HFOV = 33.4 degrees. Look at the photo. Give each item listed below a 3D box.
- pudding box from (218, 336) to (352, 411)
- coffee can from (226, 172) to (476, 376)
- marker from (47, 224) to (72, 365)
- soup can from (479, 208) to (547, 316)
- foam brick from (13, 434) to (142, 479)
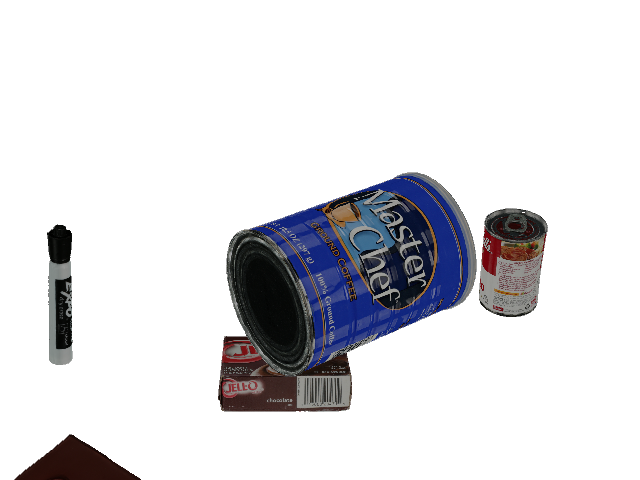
[{"bbox_3d":[-0.031,0.115,0.938,0.113,0.039,0.090,2,18,-4],"label":"pudding box"},{"bbox_3d":[0.021,0.021,0.734,0.140,0.103,0.103,-20,10,-30],"label":"coffee can"},{"bbox_3d":[-0.207,0.043,0.847,0.020,0.121,0.020,5,26,-3],"label":"marker"},{"bbox_3d":[0.212,0.025,1.180,0.068,0.102,0.068,-1,32,0],"label":"soup can"},{"bbox_3d":[-0.094,0.131,0.449,0.078,0.051,0.052,24,45,30],"label":"foam brick"}]
